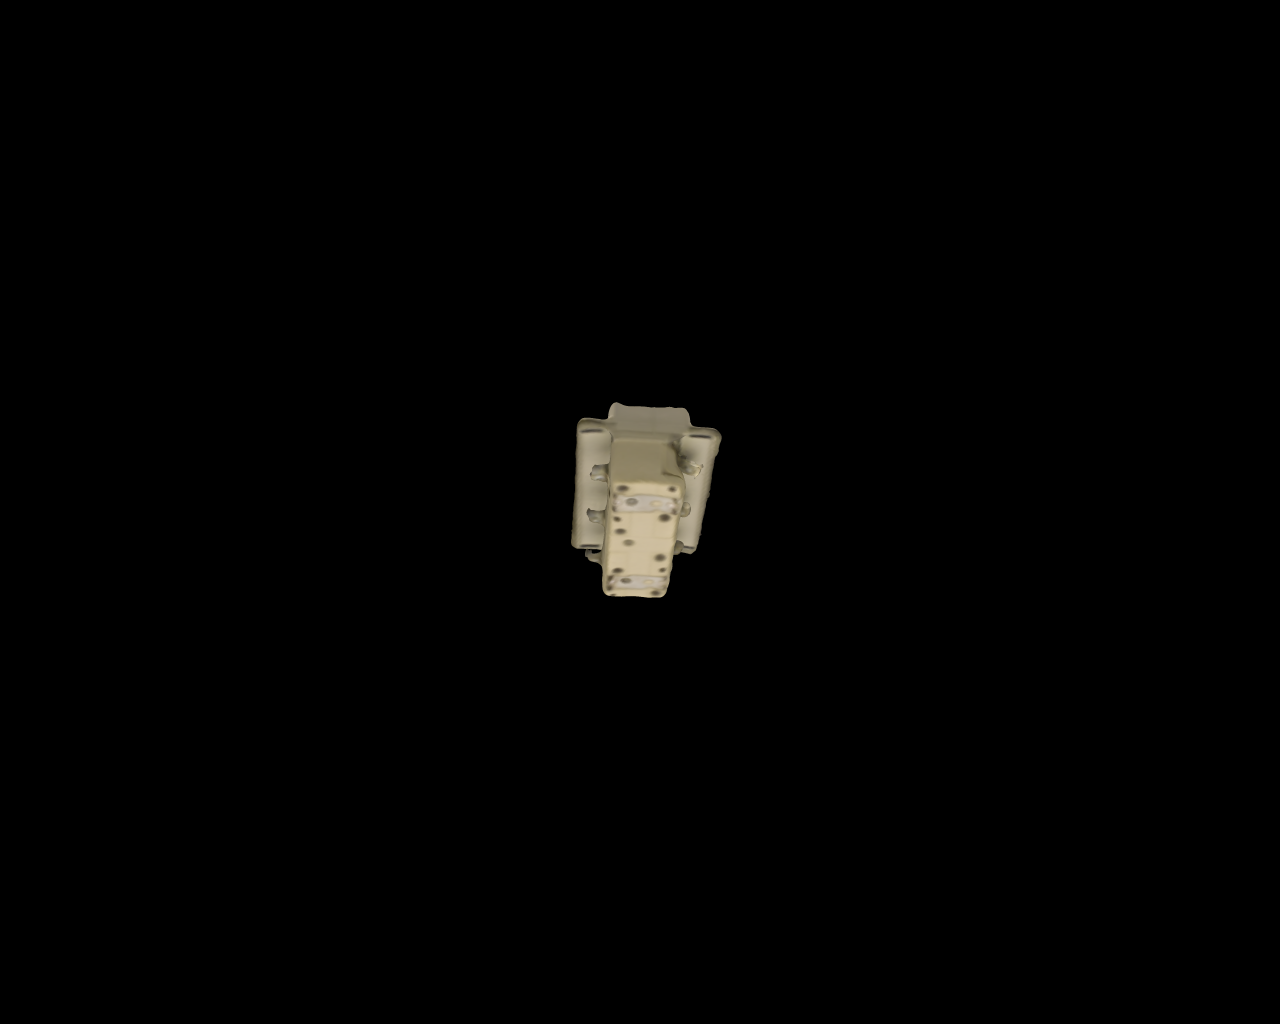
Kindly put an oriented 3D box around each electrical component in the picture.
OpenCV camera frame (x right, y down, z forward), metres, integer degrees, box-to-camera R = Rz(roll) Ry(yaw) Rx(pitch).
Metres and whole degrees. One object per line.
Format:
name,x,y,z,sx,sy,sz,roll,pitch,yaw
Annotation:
electrical component,0.001,-0.003,0.650,0.079,0.063,0.121,3,-37,-4
